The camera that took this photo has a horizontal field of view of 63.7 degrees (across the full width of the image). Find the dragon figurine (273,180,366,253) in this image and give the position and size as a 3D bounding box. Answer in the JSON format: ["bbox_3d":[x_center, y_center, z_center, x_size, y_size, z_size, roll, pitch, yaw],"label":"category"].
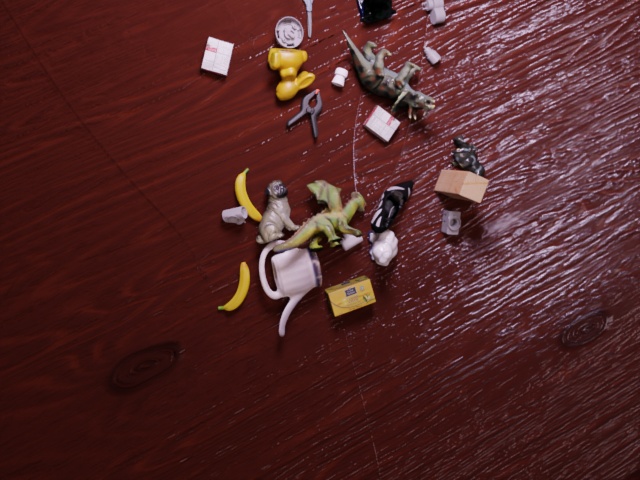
[{"bbox_3d":[0.006,-0.092,1.823,0.412,0.120,0.245,-6,76,-30],"label":"dragon figurine"}]

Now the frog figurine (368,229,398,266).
[{"bbox_3d":[0.243,0.030,1.901,0.122,0.160,0.137,11,96,-16],"label":"frog figurine"}]

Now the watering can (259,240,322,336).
[{"bbox_3d":[-0.095,0.161,1.865,0.225,0.104,0.345,-15,100,-12],"label":"watering can"}]
